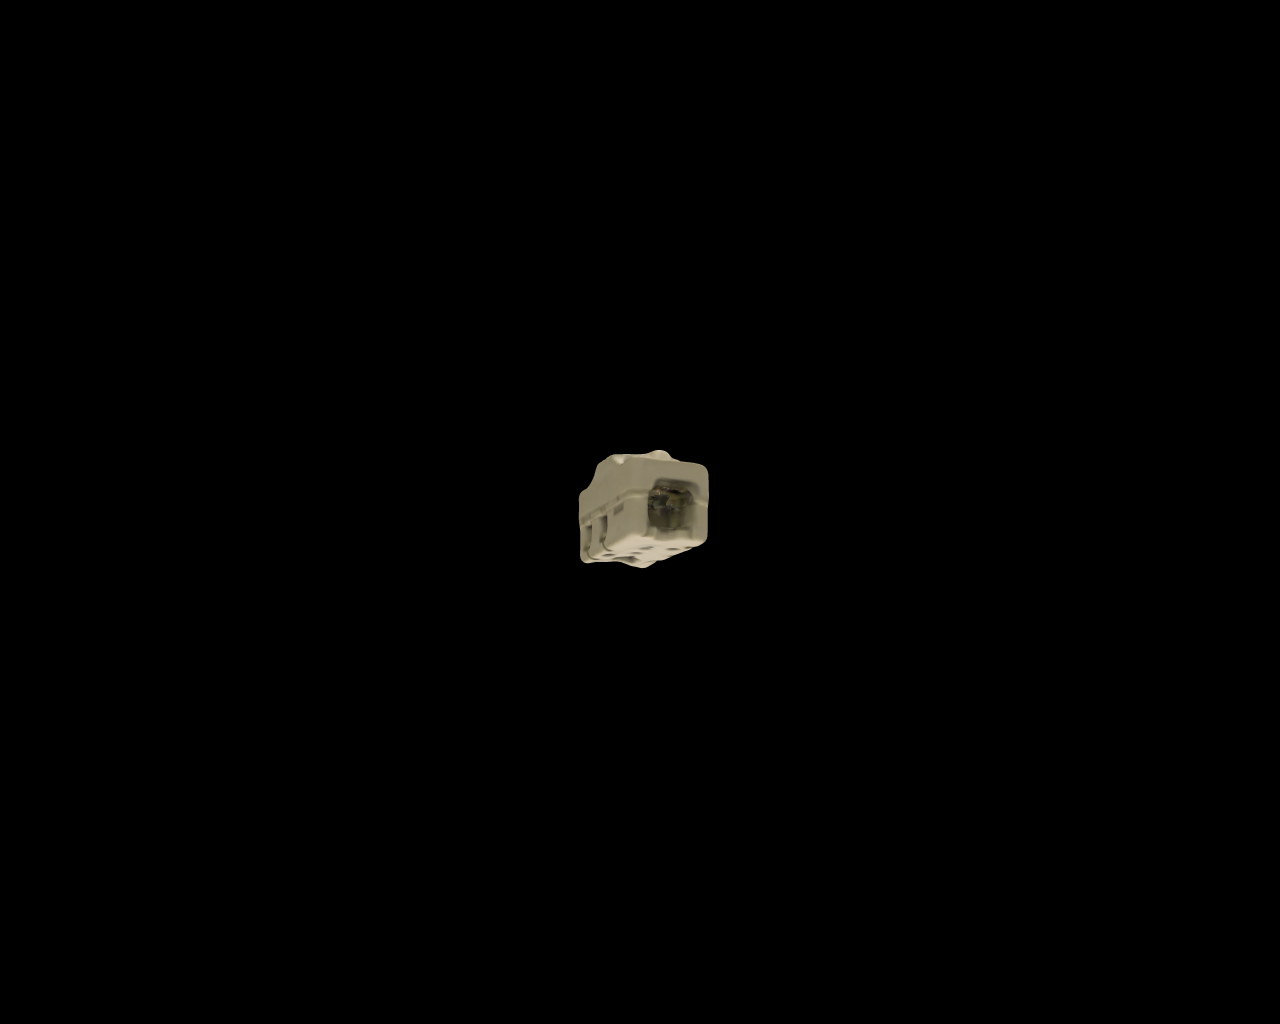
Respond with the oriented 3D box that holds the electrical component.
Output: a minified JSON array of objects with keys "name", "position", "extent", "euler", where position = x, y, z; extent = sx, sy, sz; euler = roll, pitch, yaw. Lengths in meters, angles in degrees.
[{"name":"electrical component","position":[0.001,-0.003,0.650],"extent":[0.050,0.056,0.089],"euler":[6,-15,-23]}]
